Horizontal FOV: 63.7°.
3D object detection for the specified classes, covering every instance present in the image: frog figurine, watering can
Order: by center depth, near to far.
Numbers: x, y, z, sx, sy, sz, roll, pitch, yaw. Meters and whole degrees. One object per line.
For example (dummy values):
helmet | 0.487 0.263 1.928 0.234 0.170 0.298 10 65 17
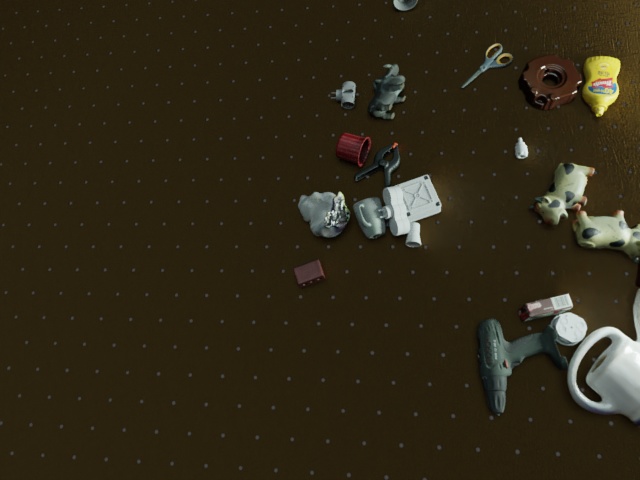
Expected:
watering can | 0.760 0.293 1.242 0.350 0.102 0.226 -43 71 -10
frog figurine | 0.005 -0.076 1.512 0.159 0.122 0.138 2 76 47
